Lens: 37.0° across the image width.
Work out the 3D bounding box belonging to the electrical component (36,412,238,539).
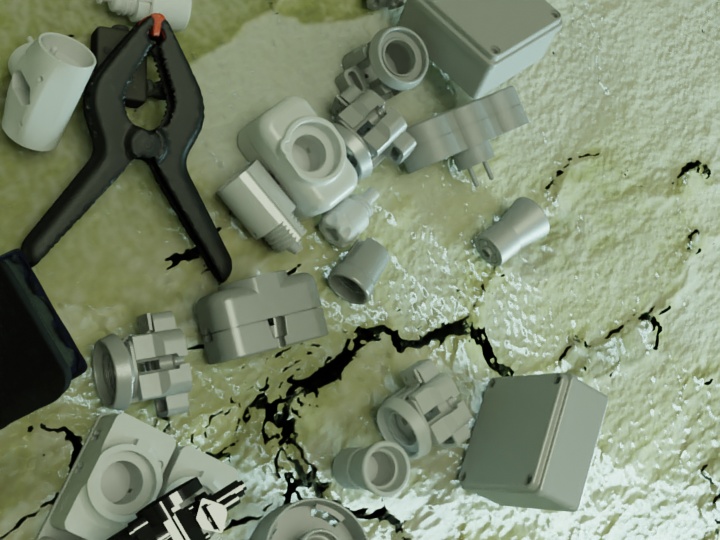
[{"bbox_3d":[-0.176,0.209,0.775,0.105,0.060,0.186,32,68,-21],"label":"electrical component"}]

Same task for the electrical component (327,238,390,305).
[{"bbox_3d":[0.000,0.000,0.921,0.040,0.040,0.046,43,58,-16],"label":"electrical component"}]

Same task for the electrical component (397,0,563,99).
[{"bbox_3d":[0.110,-0.227,0.987,0.109,0.056,0.108,-35,73,-33],"label":"electrical component"}]

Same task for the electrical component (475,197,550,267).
[{"bbox_3d":[0.139,-0.033,1.004,0.065,0.044,0.044,-37,100,-24],"label":"electrical component"}]

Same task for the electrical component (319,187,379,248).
[{"bbox_3d":[-0.006,-0.049,0.929,0.035,0.035,0.061,51,59,-12],"label":"electrical component"}]

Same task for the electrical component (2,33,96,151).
[{"bbox_3d":[-0.237,-0.142,0.800,0.043,0.077,0.079,4,41,-44],"label":"electrical component"}]

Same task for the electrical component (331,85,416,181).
[{"bbox_3d":[0.000,-0.114,0.928,0.078,0.058,0.057,43,66,5],"label":"electrical component"}]

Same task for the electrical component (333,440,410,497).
[{"bbox_3d":[0.006,0.162,0.880,0.044,0.065,0.044,5,79,-28],"label":"electrical component"}]

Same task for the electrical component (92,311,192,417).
[{"bbox_3d":[-0.165,0.073,0.807,0.057,0.058,0.078,-8,85,-33],"label":"electrical component"}]

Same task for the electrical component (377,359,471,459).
[{"bbox_3d":[0.052,0.124,0.918,0.057,0.058,0.078,-31,97,-32],"label":"electrical component"}]

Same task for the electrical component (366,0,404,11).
[{"bbox_3d":[0.021,-0.264,0.979,0.040,0.040,0.046,-3,88,-29],"label":"electrical component"}]

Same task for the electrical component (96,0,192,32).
[{"bbox_3d":[-0.172,-0.215,0.863,0.078,0.040,0.040,0,81,-29],"label":"electrical component"}]

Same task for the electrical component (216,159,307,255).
[{"bbox_3d":[-0.076,-0.046,0.884,0.043,0.043,0.081,-46,104,-27],"label":"electrical component"}]

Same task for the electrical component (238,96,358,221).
[{"bbox_3d":[-0.050,-0.093,0.898,0.054,0.059,0.095,-41,102,-28],"label":"electrical component"}]

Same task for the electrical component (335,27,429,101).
[{"bbox_3d":[0.025,-0.182,0.956,0.078,0.057,0.058,-31,97,-29],"label":"electrical component"}]

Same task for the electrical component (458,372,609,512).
[{"bbox_3d":[0.150,0.149,0.938,0.056,0.109,0.108,30,68,-24],"label":"electrical component"}]

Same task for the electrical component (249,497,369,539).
[{"bbox_3d":[-0.041,0.233,0.857,0.099,0.064,0.099,10,63,-21],"label":"electrical component"}]

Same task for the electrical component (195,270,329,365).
[{"bbox_3d":[-0.080,0.035,0.862,0.095,0.054,0.059,-13,88,-30],"label":"electrical component"}]

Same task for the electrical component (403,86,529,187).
[{"bbox_3d":[0.101,-0.113,0.989,0.138,0.052,0.073,-25,94,-30],"label":"electrical component"}]
